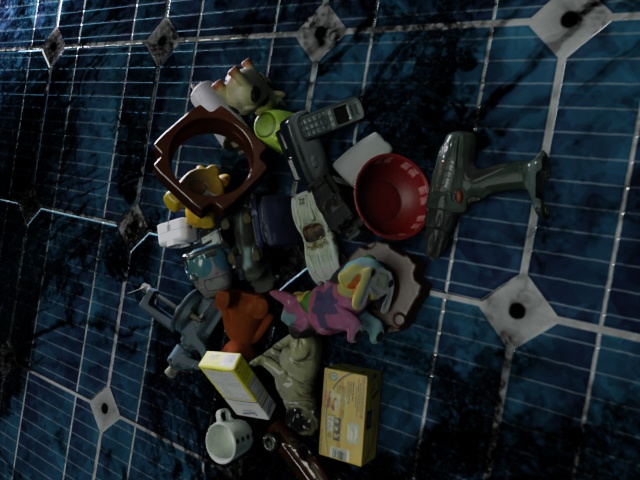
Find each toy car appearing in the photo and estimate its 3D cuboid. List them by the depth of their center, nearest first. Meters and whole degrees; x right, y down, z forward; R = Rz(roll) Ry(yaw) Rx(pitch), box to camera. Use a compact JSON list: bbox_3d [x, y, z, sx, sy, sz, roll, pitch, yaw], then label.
[{"bbox_3d":[-0.030,0.440,1.067,0.202,0.089,0.053,44,113,28],"label":"toy car"},{"bbox_3d":[-0.002,-0.003,1.092,0.074,0.056,0.201,-17,87,29],"label":"toy car"},{"bbox_3d":[-0.239,0.077,1.172,0.161,0.109,0.103,123,129,-62],"label":"toy car"}]

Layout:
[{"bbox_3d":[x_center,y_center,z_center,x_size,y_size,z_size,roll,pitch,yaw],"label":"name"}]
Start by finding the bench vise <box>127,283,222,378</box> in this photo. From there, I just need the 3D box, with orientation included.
[{"bbox_3d":[-0.328,0.189,1.239,0.241,0.129,0.223,31,95,11],"label":"bench vise"}]

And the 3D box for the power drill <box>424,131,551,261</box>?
[{"bbox_3d":[0.285,-0.073,0.927,0.208,0.086,0.232,2,85,39],"label":"power drill"}]

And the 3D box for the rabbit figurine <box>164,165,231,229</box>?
[{"bbox_3d":[-0.277,-0.095,1.232,0.122,0.173,0.162,17,64,-4],"label":"rabbit figurine"}]

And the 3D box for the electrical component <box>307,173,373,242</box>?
[{"bbox_3d":[0.049,-0.059,1.042,0.058,0.115,0.134,-41,65,25],"label":"electrical component"}]

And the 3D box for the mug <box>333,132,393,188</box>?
[{"bbox_3d":[0.098,-0.148,1.043,0.109,0.081,0.107,42,105,1],"label":"mug"}]

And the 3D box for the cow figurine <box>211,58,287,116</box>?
[{"bbox_3d":[-0.141,-0.313,1.144,0.085,0.195,0.127,-29,107,21],"label":"cow figurine"}]

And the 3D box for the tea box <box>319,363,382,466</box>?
[{"bbox_3d":[0.058,0.331,1.034,0.098,0.068,0.169,5,88,31],"label":"tea box"}]

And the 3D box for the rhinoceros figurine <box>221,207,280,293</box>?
[{"bbox_3d":[-0.147,0.023,1.154,0.073,0.112,0.190,-16,92,13],"label":"rhinoceros figurine"}]

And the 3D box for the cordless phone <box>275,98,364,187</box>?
[{"bbox_3d":[0.016,-0.199,1.080,0.146,0.184,0.089,69,164,-11],"label":"cordless phone"}]

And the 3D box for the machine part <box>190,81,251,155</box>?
[{"bbox_3d":[-0.230,-0.288,1.251,0.079,0.079,0.243,-46,65,20],"label":"machine part"}]

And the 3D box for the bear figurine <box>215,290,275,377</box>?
[{"bbox_3d":[-0.173,0.208,1.152,0.120,0.132,0.195,14,88,6],"label":"bear figurine"}]

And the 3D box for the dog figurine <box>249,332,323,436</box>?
[{"bbox_3d":[-0.024,0.278,1.084,0.172,0.121,0.190,-41,81,26],"label":"dog figurine"}]

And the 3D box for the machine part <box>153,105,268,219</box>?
[{"bbox_3d":[-0.227,-0.160,1.120,0.201,0.087,0.201,42,71,0],"label":"machine part"}]

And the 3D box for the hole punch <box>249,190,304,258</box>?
[{"bbox_3d":[-0.083,-0.035,1.126,0.092,0.115,0.142,-11,81,22],"label":"hole punch"}]

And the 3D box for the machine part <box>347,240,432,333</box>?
[{"bbox_3d":[0.119,0.088,1.023,0.180,0.056,0.179,-3,84,31],"label":"machine part"}]

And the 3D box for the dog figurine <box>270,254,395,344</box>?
[{"bbox_3d":[0.013,0.105,0.997,0.219,0.108,0.191,15,95,37],"label":"dog figurine"}]

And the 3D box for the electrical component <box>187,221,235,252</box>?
[{"bbox_3d":[-0.252,0.012,1.258,0.119,0.047,0.075,-32,70,26],"label":"electrical component"}]
